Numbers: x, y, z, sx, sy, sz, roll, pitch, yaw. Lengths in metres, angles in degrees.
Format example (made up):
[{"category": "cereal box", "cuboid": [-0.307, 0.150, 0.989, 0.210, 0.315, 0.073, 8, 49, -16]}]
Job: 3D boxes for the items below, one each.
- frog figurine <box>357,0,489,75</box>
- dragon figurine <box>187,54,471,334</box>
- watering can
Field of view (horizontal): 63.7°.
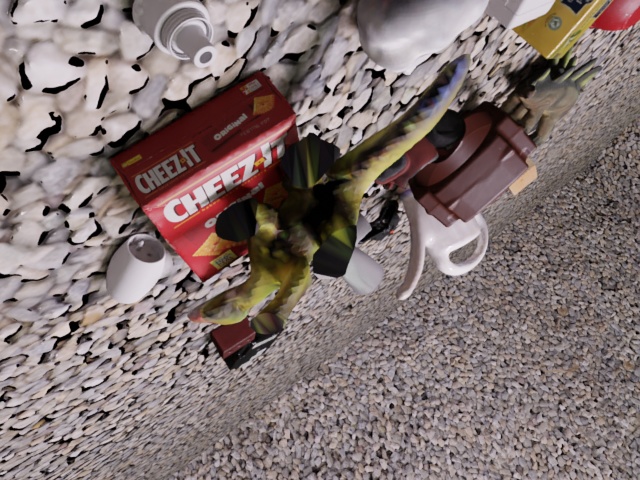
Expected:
[{"category": "frog figurine", "cuboid": [0.092, -0.206, 0.485, 0.139, 0.123, 0.156, -52, 155, -22]}, {"category": "dragon figurine", "cuboid": [0.002, -0.029, 0.585, 0.409, 0.122, 0.243, -41, 179, 3]}, {"category": "watering can", "cuboid": [0.222, -0.027, 1.016, 0.351, 0.225, 0.102, -21, 172, -43]}]
